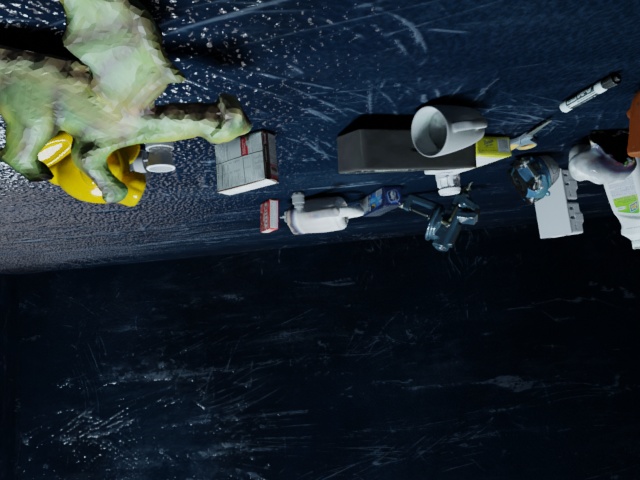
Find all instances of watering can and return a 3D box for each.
[{"bbox_3d":[0.005,-0.075,1.490,0.224,0.104,0.348,-7,179,16],"label":"watering can"}]

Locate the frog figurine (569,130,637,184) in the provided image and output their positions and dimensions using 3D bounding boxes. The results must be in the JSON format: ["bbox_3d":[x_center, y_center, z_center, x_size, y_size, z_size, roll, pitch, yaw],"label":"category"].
[{"bbox_3d":[0.609,-0.169,1.143,0.138,0.124,0.157,-24,166,-15],"label":"frog figurine"}]

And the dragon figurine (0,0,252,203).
[{"bbox_3d":[-0.249,-0.165,0.498,0.407,0.125,0.239,20,138,-39],"label":"dragon figurine"}]
